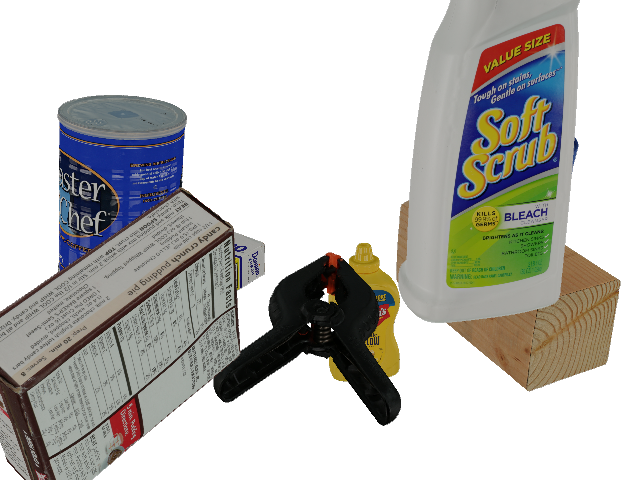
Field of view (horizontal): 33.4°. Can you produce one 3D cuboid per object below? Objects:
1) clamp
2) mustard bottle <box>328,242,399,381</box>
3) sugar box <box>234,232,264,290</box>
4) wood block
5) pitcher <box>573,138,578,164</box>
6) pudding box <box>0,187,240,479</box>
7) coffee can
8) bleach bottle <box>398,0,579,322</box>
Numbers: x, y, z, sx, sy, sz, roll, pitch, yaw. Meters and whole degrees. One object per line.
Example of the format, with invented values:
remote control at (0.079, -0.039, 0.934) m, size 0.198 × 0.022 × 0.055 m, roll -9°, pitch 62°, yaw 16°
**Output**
clamp at (0.009, 0.066, 0.738) m, size 0.120 × 0.039 × 0.171 m, roll 17°, pitch 35°, yaw 8°
mustard bottle at (0.059, 0.095, 1.442) m, size 0.096 × 0.192 × 0.058 m, roll -4°, pitch 21°, yaw -7°
sugar box at (-0.145, 0.038, 1.094) m, size 0.093 × 0.048 × 0.175 m, roll 18°, pitch 34°, yaw 29°
wood block at (0.163, 0.036, 0.974) m, size 0.090 × 0.090 × 0.206 m, roll -13°, pitch 31°, yaw -25°
pitcher at (0.207, -0.006, 1.215) m, size 0.149 × 0.243 × 0.145 m, roll -2°, pitch 26°, yaw -7°
pudding box at (-0.084, 0.044, 0.444) m, size 0.039 × 0.090 × 0.113 m, roll 33°, pitch 55°, yaw 26°
coffee can at (-0.165, -0.039, 0.885) m, size 0.103 × 0.140 × 0.103 m, roll 5°, pitch 22°, yaw -2°
bleach bottle at (0.096, -0.078, 0.616) m, size 0.102 × 0.251 × 0.068 m, roll -7°, pitch 27°, yaw -8°
